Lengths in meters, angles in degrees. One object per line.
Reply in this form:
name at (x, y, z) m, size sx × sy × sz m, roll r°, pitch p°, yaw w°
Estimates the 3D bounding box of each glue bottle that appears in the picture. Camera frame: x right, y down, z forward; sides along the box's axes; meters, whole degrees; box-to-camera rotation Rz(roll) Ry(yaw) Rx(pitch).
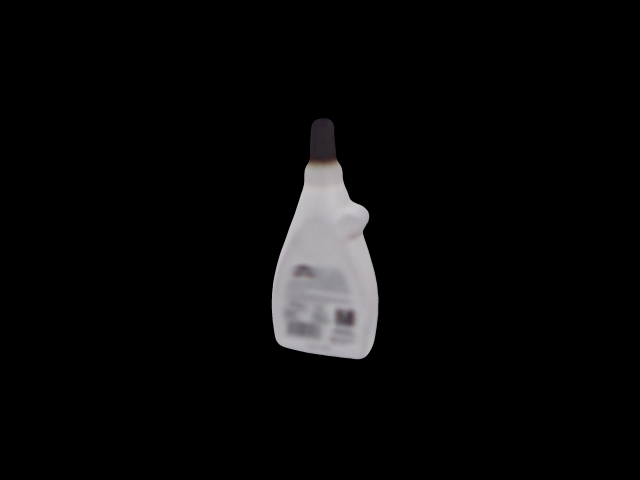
glue bottle at (0.004, 0.001, 0.400) m, size 0.078 × 0.173 × 0.037 m, roll 7°, pitch 27°, yaw 14°
